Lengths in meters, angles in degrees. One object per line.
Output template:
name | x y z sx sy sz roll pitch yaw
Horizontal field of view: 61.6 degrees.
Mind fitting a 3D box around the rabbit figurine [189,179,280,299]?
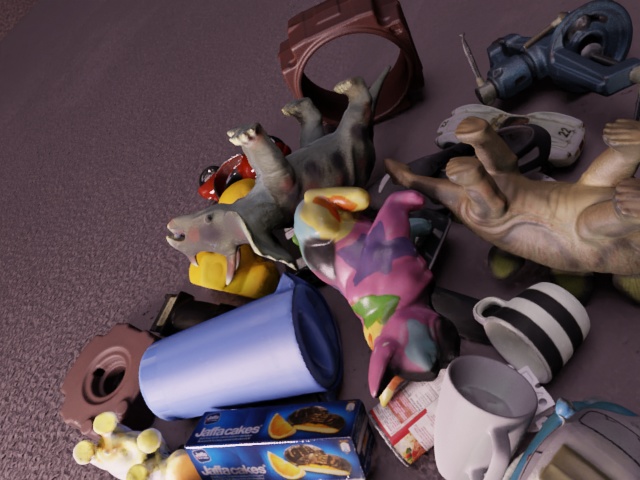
rabbit figurine | -0.124 -0.006 0.803 0.162 0.122 0.173 9 86 65

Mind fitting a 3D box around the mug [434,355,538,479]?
mug | 0.146 0.179 0.489 0.081 0.107 0.110 6 28 -6

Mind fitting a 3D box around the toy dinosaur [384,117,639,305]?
toy dinosaur | 0.277 -0.016 0.530 0.472 0.198 0.105 17 64 29

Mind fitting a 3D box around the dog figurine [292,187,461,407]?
dog figurine | 0.051 0.058 0.568 0.192 0.108 0.219 3 65 13

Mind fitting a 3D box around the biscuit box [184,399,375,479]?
biscuit box | -0.046 0.225 0.597 0.203 0.059 0.063 -11 21 19

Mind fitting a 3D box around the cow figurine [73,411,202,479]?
cow figurine | -0.212 0.280 0.674 0.168 0.098 0.068 15 59 16

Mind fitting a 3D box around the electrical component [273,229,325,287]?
electrical component | -0.002 -0.002 0.777 0.115 0.058 0.134 -25 48 9

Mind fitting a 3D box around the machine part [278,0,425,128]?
machine part | 0.052 -0.276 0.852 0.201 0.201 0.087 -18 54 17

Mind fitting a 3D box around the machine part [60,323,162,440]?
machine part | -0.300 0.206 0.791 0.179 0.056 0.179 -16 49 19

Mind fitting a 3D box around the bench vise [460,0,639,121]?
bench vise | 0.330 -0.236 0.713 0.224 0.128 0.241 -22 34 -1

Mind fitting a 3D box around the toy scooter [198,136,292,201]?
toy scooter | -0.127 -0.092 0.903 0.184 0.075 0.135 -23 48 17

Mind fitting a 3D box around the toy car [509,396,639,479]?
toy car | 0.197 0.185 0.405 0.161 0.102 0.109 -43 46 -8

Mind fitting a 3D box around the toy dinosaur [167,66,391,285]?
toy dinosaur | -0.006 -0.091 0.717 0.405 0.192 0.131 -30 21 -26

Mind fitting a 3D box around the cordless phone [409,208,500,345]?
cordless phone | 0.149 0.040 0.660 0.184 0.088 0.146 19 67 26

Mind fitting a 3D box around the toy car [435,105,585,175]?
toy car | 0.254 -0.142 0.737 0.202 0.056 0.073 19 68 38

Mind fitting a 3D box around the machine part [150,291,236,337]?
machine part | -0.195 0.114 0.815 0.139 0.039 0.084 -4 47 30

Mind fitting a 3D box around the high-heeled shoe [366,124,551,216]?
high-heeled shoe | 0.157 -0.083 0.676 0.249 0.145 0.086 -14 78 15
